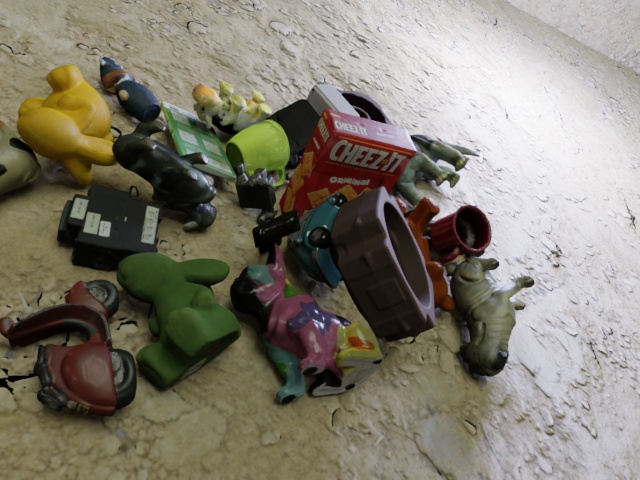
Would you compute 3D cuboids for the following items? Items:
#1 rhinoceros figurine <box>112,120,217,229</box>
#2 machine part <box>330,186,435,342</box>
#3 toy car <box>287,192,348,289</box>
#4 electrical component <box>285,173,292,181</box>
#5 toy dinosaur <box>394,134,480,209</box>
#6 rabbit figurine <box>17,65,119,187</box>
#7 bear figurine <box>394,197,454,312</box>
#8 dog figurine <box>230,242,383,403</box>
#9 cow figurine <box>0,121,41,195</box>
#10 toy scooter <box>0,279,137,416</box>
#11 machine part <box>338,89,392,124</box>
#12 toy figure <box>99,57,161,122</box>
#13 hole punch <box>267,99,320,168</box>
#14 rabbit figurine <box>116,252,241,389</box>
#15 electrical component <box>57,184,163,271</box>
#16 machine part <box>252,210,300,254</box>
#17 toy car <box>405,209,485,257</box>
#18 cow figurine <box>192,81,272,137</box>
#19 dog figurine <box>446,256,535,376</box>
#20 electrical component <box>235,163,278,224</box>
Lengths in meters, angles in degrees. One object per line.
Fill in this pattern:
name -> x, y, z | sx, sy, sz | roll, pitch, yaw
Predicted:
rhinoceros figurine -> -0.228, -0.091, 0.821 | 0.190, 0.112, 0.073 | 44, 28, -30
machine part -> 0.098, 0.036, 0.819 | 0.200, 0.087, 0.201 | 60, 22, -18
toy car -> -0.002, -0.003, 0.898 | 0.109, 0.103, 0.162 | 59, 38, -43
electrical component -> -0.023, -0.105, 1.038 | 0.094, 0.021, 0.063 | 6, 50, -41
toy dinosaur -> 0.214, -0.181, 1.198 | 0.192, 0.131, 0.405 | 42, 35, 13
rabbit figurine -> -0.381, -0.158, 0.796 | 0.162, 0.122, 0.173 | 57, 7, -19
bear figurine -> 0.179, 0.032, 0.969 | 0.120, 0.131, 0.196 | -1, 47, -27
dog figurine -> -0.027, 0.110, 0.786 | 0.191, 0.108, 0.219 | -1, 50, -31
cow figurine -> -0.461, -0.073, 0.705 | 0.127, 0.085, 0.195 | 34, 41, 9
toy scooter -> -0.296, 0.126, 0.627 | 0.135, 0.075, 0.184 | -3, 50, -34
machine part -> 0.080, -0.273, 1.232 | 0.179, 0.056, 0.179 | 17, 43, -17
toy figure -> -0.352, -0.273, 0.970 | 0.058, 0.064, 0.154 | -45, 73, -8
hole punch -> -0.050, -0.204, 1.086 | 0.116, 0.092, 0.142 | -28, 70, -12
rabbit figurine -> -0.184, 0.076, 0.706 | 0.170, 0.121, 0.159 | 48, 37, 11
electrical component -> -0.298, -0.016, 0.768 | 0.134, 0.058, 0.115 | 14, 44, -20
machine part -> -0.072, -0.012, 0.840 | 0.084, 0.139, 0.039 | -31, 89, -16
toy car -> 0.259, -0.015, 1.115 | 0.202, 0.053, 0.089 | 10, 50, -26
cow figurine -> -0.178, -0.238, 1.002 | 0.167, 0.098, 0.068 | 0, 50, -48
dog figurine -> 0.276, 0.134, 0.966 | 0.173, 0.121, 0.190 | 18, 52, 34
electrical component -> -0.107, -0.078, 0.919 | 0.078, 0.102, 0.045 | 6, 41, 8
